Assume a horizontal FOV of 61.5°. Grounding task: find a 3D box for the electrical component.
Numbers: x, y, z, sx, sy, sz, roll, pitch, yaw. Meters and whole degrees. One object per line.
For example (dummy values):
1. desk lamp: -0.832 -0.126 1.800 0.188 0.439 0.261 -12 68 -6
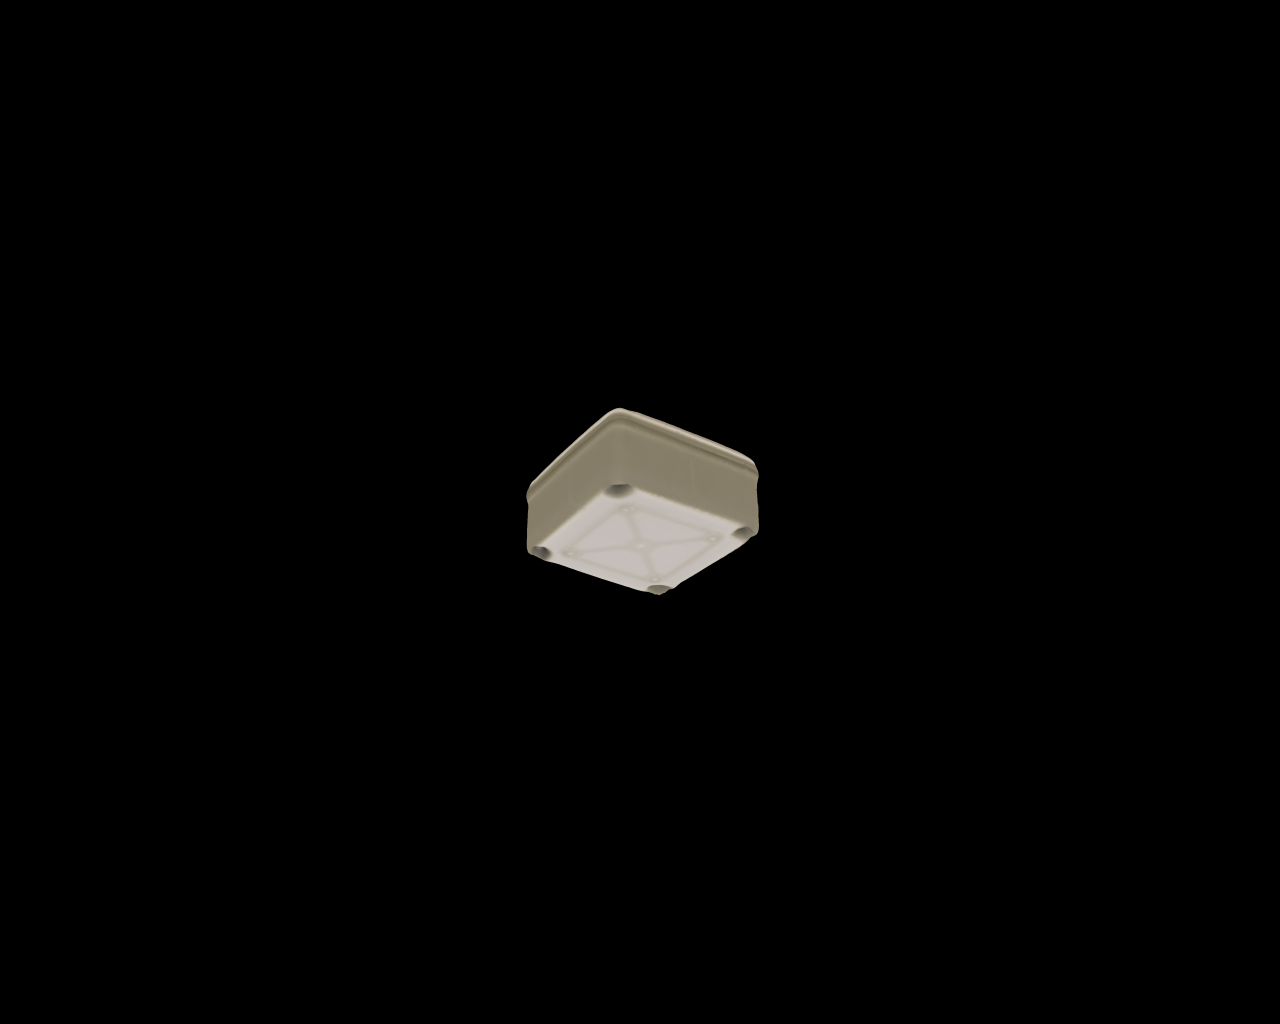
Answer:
1. electrical component: 0.001 -0.003 0.650 0.109 0.056 0.108 19 -36 -29
